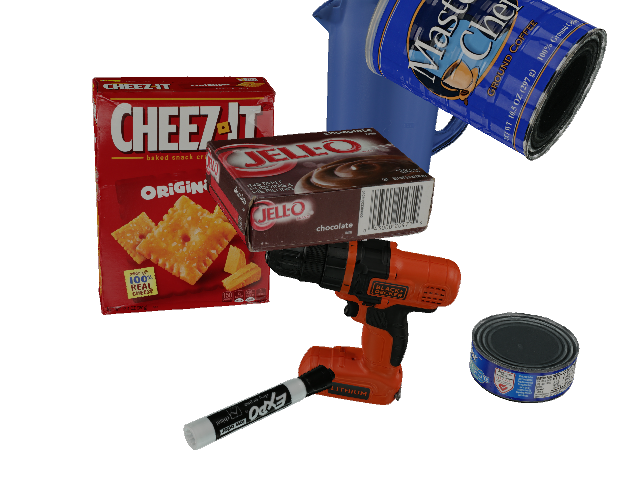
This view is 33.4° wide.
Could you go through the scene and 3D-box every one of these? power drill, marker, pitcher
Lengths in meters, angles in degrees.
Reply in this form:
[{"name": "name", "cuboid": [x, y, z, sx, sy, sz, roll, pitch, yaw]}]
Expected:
[{"name": "power drill", "cuboid": [0.028, 0.076, 1.041, 0.184, 0.188, 0.057, 11, 43, -2]}, {"name": "marker", "cuboid": [-0.040, 0.116, 0.757, 0.120, 0.020, 0.020, -20, 11, -30]}, {"name": "pitcher", "cuboid": [0.077, -0.140, 1.150, 0.149, 0.243, 0.144, 11, 14, 29]}]

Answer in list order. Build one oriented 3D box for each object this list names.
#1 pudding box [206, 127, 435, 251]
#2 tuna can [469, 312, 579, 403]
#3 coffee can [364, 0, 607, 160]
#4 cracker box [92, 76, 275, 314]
[{"name": "pudding box", "cuboid": [-0.003, -0.033, 0.627, 0.113, 0.039, 0.090, -5, 27, -21]}, {"name": "tuna can", "cuboid": [0.164, 0.095, 0.868, 0.086, 0.034, 0.086, 1, 28, -1]}, {"name": "coffee can", "cuboid": [0.118, -0.136, 0.768, 0.140, 0.103, 0.102, 33, 13, 21]}, {"name": "cracker box", "cuboid": [-0.128, -0.042, 1.003, 0.164, 0.214, 0.072, -2, 21, -14]}]
